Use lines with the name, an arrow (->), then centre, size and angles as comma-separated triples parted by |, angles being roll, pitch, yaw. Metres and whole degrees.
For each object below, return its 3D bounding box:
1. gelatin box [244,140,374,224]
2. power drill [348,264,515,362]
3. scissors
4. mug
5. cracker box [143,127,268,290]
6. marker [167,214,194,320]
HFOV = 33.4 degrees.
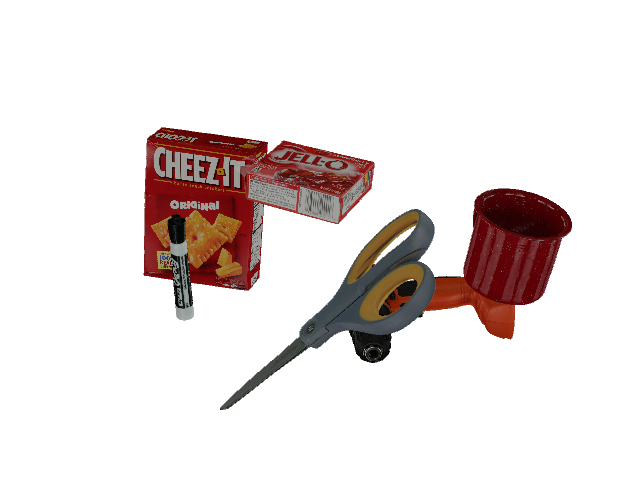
gelatin box -> -0.009, -0.051, 0.898 | 0.089, 0.030, 0.073 | 16, 32, 19
power drill -> 0.122, 0.078, 1.215 | 0.187, 0.057, 0.184 | -1, 28, -1
scissors -> 0.007, 0.064, 0.695 | 0.016, 0.202, 0.096 | 36, 12, -27
mug -> 0.179, 0.001, 1.028 | 0.093, 0.081, 0.117 | -6, 35, -25
cracker box -> -0.168, -0.043, 1.542 | 0.164, 0.214, 0.072 | 9, 22, 10
marker -> -0.145, 0.028, 1.102 | 0.020, 0.121, 0.020 | -1, 30, 0
